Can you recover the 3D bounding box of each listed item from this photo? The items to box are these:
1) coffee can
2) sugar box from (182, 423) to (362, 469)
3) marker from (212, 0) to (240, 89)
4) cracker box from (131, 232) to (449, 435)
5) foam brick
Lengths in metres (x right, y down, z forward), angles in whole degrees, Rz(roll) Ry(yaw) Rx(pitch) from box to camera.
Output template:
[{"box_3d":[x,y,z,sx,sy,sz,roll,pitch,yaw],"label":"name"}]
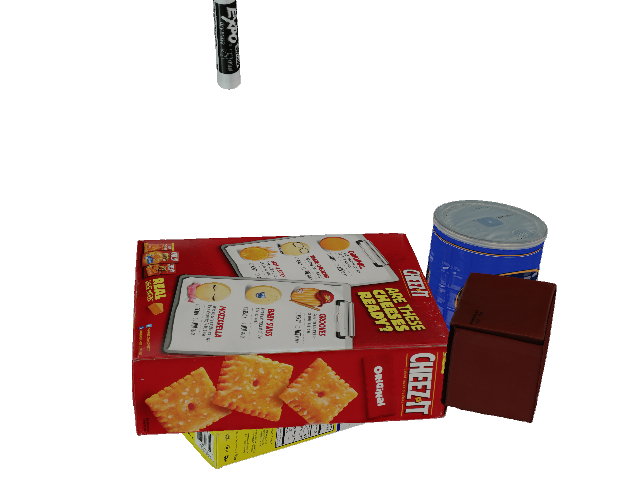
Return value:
[{"box_3d":[0.146,0.046,0.985,0.103,0.140,0.103,5,23,-2],"label":"coffee can"},{"box_3d":[-0.044,0.153,1.010,0.175,0.048,0.093,-14,31,-32],"label":"sugar box"},{"box_3d":[-0.072,-0.168,0.811,0.020,0.020,0.121,0,-44,-1],"label":"marker"},{"box_3d":[-0.028,0.063,0.776,0.213,0.072,0.164,-1,29,-8],"label":"cracker box"},{"box_3d":[0.102,0.058,0.606,0.053,0.051,0.078,9,23,15],"label":"foam brick"}]
